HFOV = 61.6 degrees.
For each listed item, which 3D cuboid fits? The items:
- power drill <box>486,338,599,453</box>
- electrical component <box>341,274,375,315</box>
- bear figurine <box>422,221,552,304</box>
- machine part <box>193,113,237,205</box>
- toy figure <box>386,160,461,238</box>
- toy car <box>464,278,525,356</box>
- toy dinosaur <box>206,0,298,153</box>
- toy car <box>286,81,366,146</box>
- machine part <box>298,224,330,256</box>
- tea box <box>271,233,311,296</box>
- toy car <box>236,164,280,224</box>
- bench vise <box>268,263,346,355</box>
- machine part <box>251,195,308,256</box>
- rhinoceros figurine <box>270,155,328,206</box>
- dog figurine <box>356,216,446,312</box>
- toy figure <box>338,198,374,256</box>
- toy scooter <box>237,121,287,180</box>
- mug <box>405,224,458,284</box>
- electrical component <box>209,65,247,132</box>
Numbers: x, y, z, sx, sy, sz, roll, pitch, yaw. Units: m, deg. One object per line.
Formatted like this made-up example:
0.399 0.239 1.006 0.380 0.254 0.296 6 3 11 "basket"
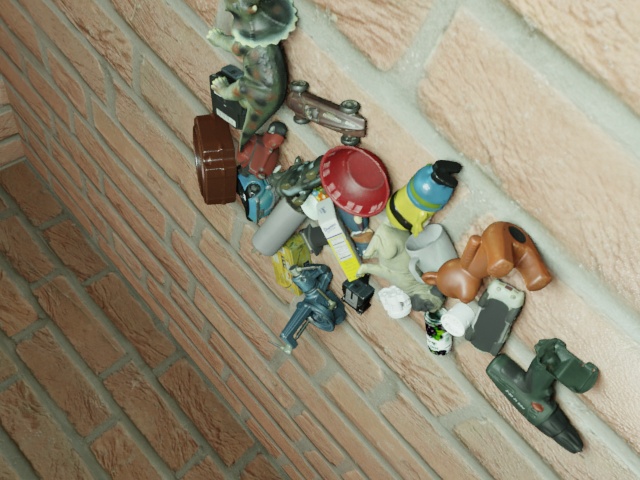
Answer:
0.439 0.286 1.019 0.232 0.086 0.207 42 155 23 "power drill"
0.096 0.123 1.332 0.075 0.048 0.119 38 147 23 "electrical component"
0.275 0.060 0.929 0.120 0.132 0.196 22 131 -22 "bear figurine"
-0.273 -0.206 1.382 0.200 0.087 0.201 104 151 -52 "machine part"
0.186 -0.081 0.981 0.089 0.082 0.180 43 149 10 "toy figure"
0.336 0.155 1.039 0.074 0.056 0.201 30 143 24 "toy car"
-0.124 -0.340 1.089 0.192 0.131 0.404 30 141 37 "toy dinosaur"
0.007 -0.253 1.079 0.202 0.053 0.089 33 140 32 "toy car"
-0.003 -0.004 1.349 0.139 0.039 0.084 -17 99 59 "machine part"
-0.078 0.060 1.479 0.098 0.068 0.169 29 142 35 "tea box"
-0.152 -0.124 1.361 0.109 0.103 0.162 100 151 -46 "toy car"
-0.035 0.183 1.400 0.129 0.240 0.223 11 145 43 "bench vise"
-0.098 -0.038 1.346 0.079 0.079 0.243 48 123 9 "machine part"
-0.041 -0.142 1.199 0.190 0.112 0.073 -12 139 43 "rhinoceros figurine"
0.191 0.050 1.106 0.191 0.121 0.172 28 145 12 "dog figurine"
0.086 -0.029 1.184 0.058 0.064 0.154 -15 117 21 "toy figure"
-0.145 -0.193 1.259 0.075 0.135 0.184 22 159 -30 "toy scooter"
0.221 0.041 1.038 0.081 0.109 0.107 -11 125 50 "mug"
-0.203 -0.339 1.266 0.115 0.058 0.134 37 145 22 "electrical component"
